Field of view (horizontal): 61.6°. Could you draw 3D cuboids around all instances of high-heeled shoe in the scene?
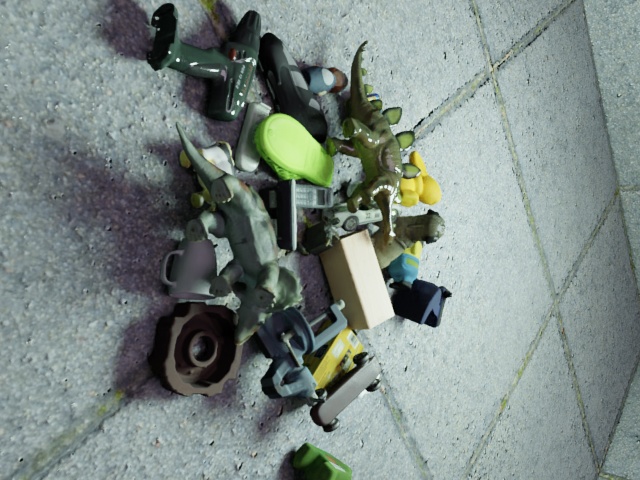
[{"bbox_3d":[-0.057,-0.318,1.143,0.248,0.086,0.145,50,23,-55],"label":"high-heeled shoe"}]

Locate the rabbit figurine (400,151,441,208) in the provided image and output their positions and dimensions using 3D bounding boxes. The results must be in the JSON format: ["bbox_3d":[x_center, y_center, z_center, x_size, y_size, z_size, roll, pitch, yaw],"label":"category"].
[{"bbox_3d":[0.232,-0.138,1.381,0.173,0.122,0.162,7,61,-26],"label":"rabbit figurine"}]

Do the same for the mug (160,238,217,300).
[{"bbox_3d":[-0.231,0.046,0.944,0.109,0.081,0.107,18,66,-41],"label":"mug"}]

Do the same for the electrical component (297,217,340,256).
[{"bbox_3d":[-0.004,-0.004,1.160,0.045,0.102,0.078,33,45,-47],"label":"electrical component"}]

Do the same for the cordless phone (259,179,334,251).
[{"bbox_3d":[-0.035,-0.052,1.136,0.184,0.089,0.146,-3,92,-50],"label":"cordless phone"}]

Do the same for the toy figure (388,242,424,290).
[{"bbox_3d":[0.223,0.044,1.397,0.089,0.082,0.180,46,49,-58],"label":"toy figure"}]

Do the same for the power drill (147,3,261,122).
[{"bbox_3d":[-0.203,-0.345,0.976,0.207,0.086,0.232,14,83,-52],"label":"power drill"}]

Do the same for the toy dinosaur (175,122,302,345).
[{"bbox_3d":[-0.132,-0.010,0.929,0.192,0.131,0.404,-54,133,-74],"label":"toy dinosaur"}]

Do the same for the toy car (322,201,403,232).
[{"bbox_3d":[0.100,-0.063,1.245,0.202,0.074,0.056,-11,114,-28],"label":"toy car"}]

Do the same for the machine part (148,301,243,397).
[{"bbox_3d":[-0.219,0.194,0.967,0.179,0.056,0.179,1,89,-46],"label":"machine part"}]

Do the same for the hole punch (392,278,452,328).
[{"bbox_3d":[0.257,0.161,1.399,0.092,0.142,0.115,10,95,-41],"label":"hole punch"}]

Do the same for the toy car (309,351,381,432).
[{"bbox_3d":[0.055,0.319,1.147,0.202,0.053,0.089,-35,105,-35],"label":"toy car"}]

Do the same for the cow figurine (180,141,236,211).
[{"bbox_3d":[-0.188,-0.095,0.993,0.098,0.068,0.167,-29,112,-48],"label":"cow figurine"}]

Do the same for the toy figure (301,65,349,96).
[{"bbox_3d":[0.017,-0.356,1.206,0.154,0.058,0.064,-16,122,-46],"label":"toy figure"}]

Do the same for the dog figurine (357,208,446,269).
[{"bbox_3d":[0.192,0.007,1.286,0.121,0.191,0.172,34,68,-40],"label":"dog figurine"}]

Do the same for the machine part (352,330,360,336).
[{"bbox_3d":[0.101,0.163,1.304,0.084,0.039,0.139,53,57,-21],"label":"machine part"}]

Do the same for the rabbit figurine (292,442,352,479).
[{"bbox_3d":[-0.015,0.546,1.156,0.170,0.121,0.159,-56,136,-7],"label":"rabbit figurine"}]

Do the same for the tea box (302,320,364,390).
[{"bbox_3d":[0.015,0.273,1.193,0.169,0.068,0.098,-52,124,-30],"label":"tea box"}]

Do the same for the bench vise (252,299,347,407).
[{"bbox_3d":[-0.026,0.206,1.086,0.240,0.129,0.224,-31,77,-33],"label":"bench vise"}]

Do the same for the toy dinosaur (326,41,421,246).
[{"bbox_3d":[0.117,-0.220,1.199,0.198,0.105,0.471,-14,92,-38],"label":"toy dinosaur"}]
